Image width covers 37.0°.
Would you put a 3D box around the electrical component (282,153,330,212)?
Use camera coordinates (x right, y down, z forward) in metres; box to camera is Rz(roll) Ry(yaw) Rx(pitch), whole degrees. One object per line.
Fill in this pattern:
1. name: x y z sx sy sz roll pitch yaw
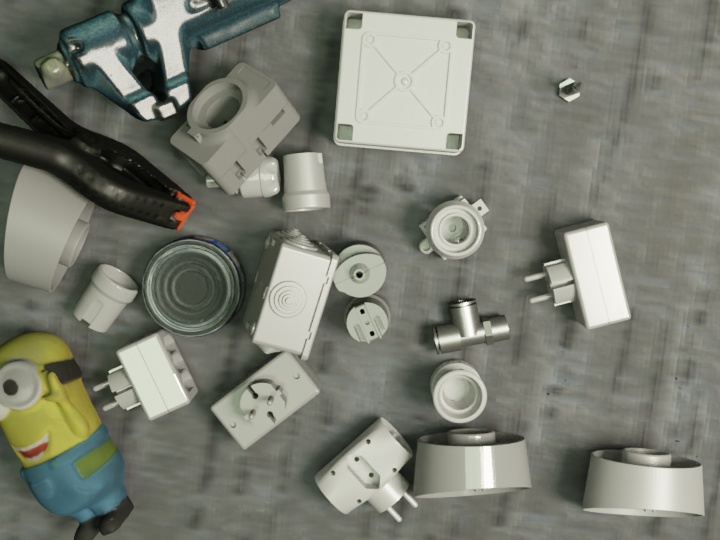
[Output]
1. electrical component: -0.046 -0.073 0.903 0.040 0.040 0.046 -4 90 1

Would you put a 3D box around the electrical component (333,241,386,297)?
1. electrical component: 0.000 0.000 0.888 0.043 0.081 0.043 0 95 1

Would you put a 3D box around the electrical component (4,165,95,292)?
1. electrical component: -0.259 -0.034 0.880 0.064 0.099 0.099 24 95 -8

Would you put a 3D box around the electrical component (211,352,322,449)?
1. electrical component: -0.080 0.109 0.901 0.083 0.075 0.047 -38 94 4

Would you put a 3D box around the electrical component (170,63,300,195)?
1. electrical component: -0.103 -0.117 0.873 0.050 0.055 0.089 35 80 35

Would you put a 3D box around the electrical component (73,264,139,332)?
1. electrical component: -0.217 0.024 0.914 0.040 0.040 0.046 36 101 -3

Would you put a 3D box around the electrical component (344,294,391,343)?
1. electrical component: 0.006 0.041 0.909 0.040 0.046 0.040 0 95 0

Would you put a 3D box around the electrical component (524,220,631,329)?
1. electrical component: 0.177 0.008 0.903 0.076 0.047 0.083 -15 95 2

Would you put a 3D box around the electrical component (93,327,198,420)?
1. electrical component: -0.189 0.095 0.915 0.077 0.047 0.065 -24 95 3

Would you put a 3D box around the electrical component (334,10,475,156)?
1. electrical component: 0.036 -0.153 0.885 0.109 0.056 0.108 5 95 0

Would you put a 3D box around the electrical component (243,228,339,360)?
1. electrical component: -0.060 0.018 0.882 0.048 0.100 0.099 16 96 -13

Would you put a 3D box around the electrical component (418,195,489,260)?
1. electrical component: 0.078 -0.034 0.896 0.066 0.055 0.048 -36 94 4

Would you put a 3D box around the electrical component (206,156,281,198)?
1. electrical component: -0.099 -0.077 0.905 0.061 0.035 0.035 -4 95 3

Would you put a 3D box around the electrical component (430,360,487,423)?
1. electrical component: 0.082 0.101 0.909 0.045 0.055 0.045 0 95 1

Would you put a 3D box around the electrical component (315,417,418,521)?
1. electrical component: 0.016 0.181 0.923 0.077 0.043 0.079 -42 93 4

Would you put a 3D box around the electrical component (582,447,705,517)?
1. electrical component: 0.237 0.183 0.897 0.099 0.099 0.064 4 89 0

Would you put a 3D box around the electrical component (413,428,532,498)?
1. electrical component: 0.093 0.166 0.897 0.099 0.099 0.064 -1 89 1
